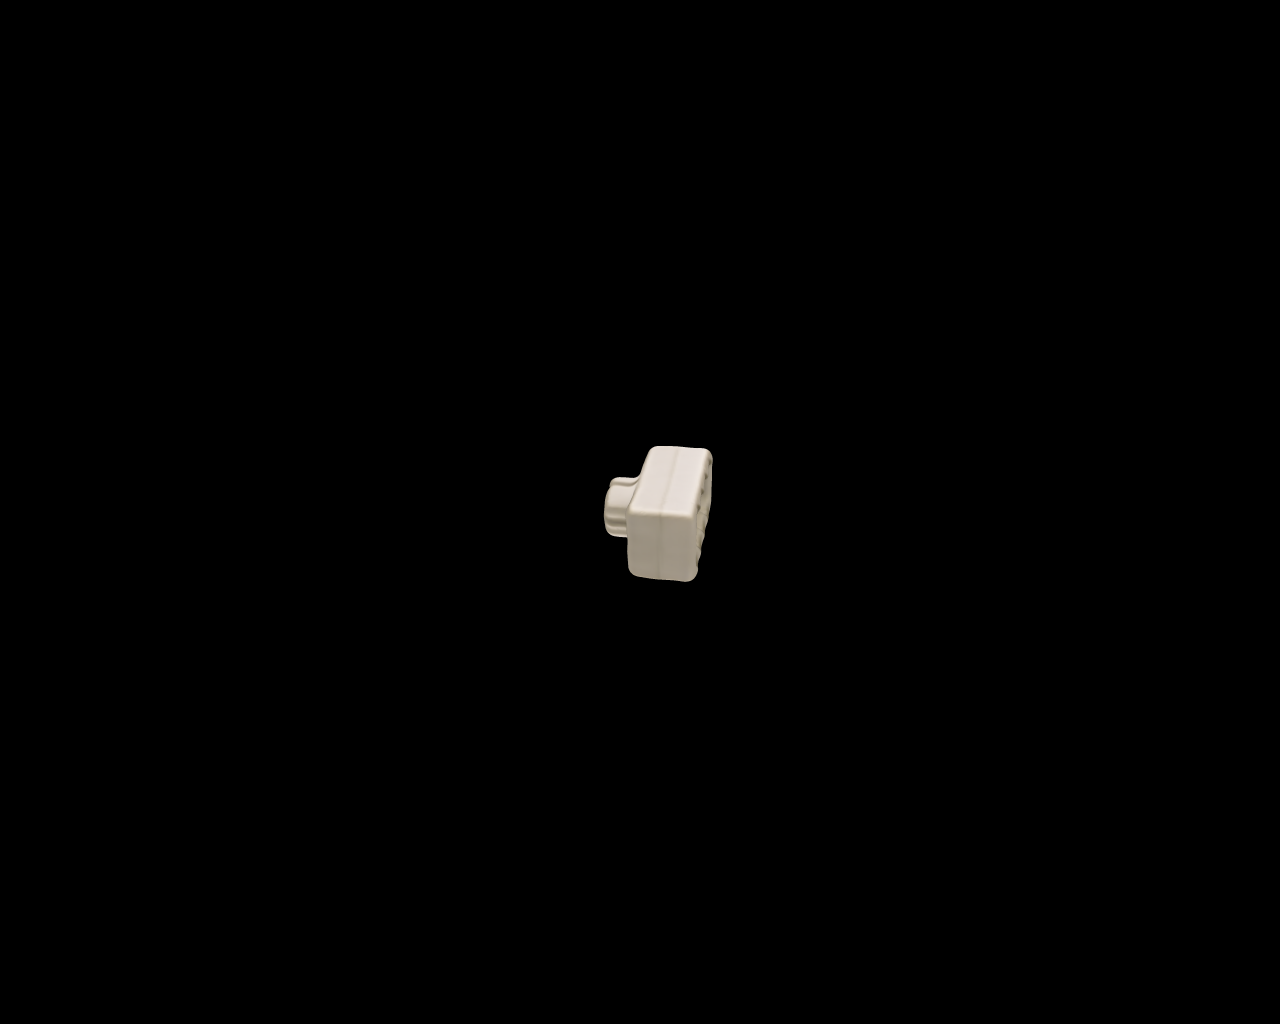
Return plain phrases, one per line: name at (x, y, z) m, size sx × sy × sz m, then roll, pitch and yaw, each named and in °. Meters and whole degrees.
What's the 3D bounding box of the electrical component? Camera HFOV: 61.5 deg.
electrical component at (0.001, -0.003, 0.650) m, size 0.076 × 0.047 × 0.083 m, roll 6°, pitch 33°, yaw 9°
